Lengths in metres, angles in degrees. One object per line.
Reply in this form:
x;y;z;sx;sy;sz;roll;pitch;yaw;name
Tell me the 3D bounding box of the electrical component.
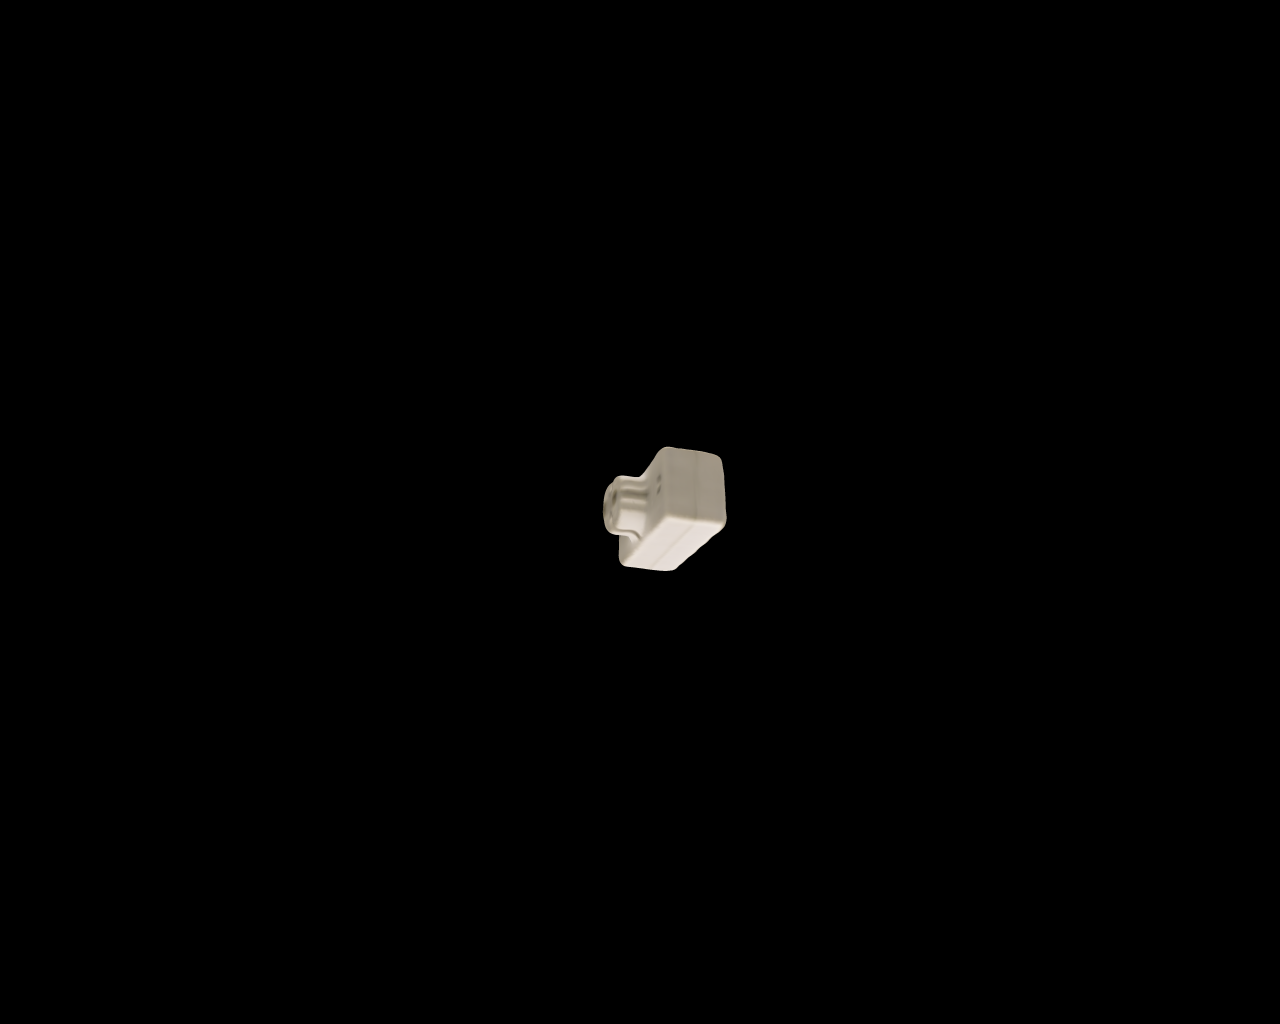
0.001;-0.003;0.650;0.076;0.047;0.083;8;-26;-18;electrical component
